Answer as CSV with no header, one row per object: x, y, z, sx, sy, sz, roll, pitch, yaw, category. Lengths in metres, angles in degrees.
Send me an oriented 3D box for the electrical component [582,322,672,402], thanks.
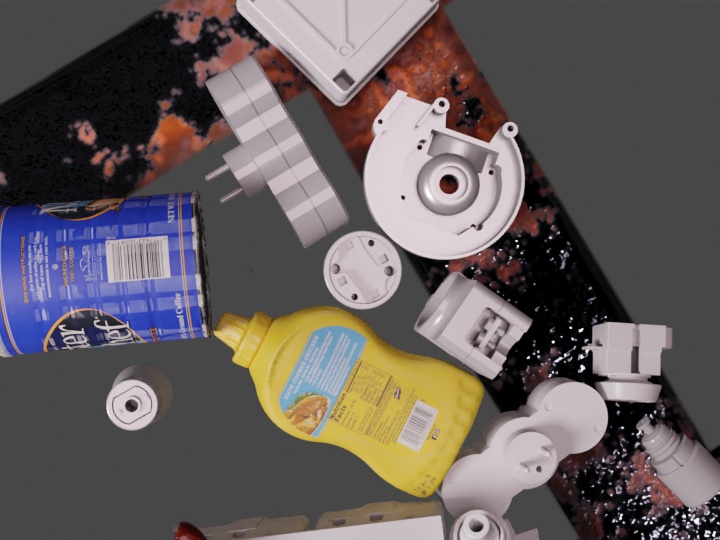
0.199,0.069,0.797,0.066,0.048,0.055,4,82,-5,electrical component

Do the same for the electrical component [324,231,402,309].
0.000,0.000,0.777,0.055,0.047,0.055,0,90,-5,electrical component

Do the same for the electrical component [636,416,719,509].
0.237,0.141,0.803,0.040,0.040,0.078,-45,93,-4,electrical component

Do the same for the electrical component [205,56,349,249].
-0.074,-0.075,0.767,0.074,0.052,0.138,-31,92,-4,electrical component

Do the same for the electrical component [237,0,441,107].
-0.014,-0.194,0.771,0.109,0.056,0.108,44,86,-4,electrical component

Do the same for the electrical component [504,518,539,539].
0.107,0.223,0.765,0.064,0.081,0.042,-16,121,-4,electrical component

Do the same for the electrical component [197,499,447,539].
-0.028,0.227,0.754,0.186,0.060,0.105,-8,91,5,electrical component

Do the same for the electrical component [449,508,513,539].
0.082,0.183,0.731,0.043,0.062,0.043,-5,58,9,electrical component

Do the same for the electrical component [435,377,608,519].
0.119,0.132,0.775,0.138,0.074,0.052,-36,93,-4,electrical component

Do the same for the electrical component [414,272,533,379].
0.076,0.038,0.763,0.056,0.089,0.050,35,87,-4,electrical component

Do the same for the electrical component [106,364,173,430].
-0.156,0.091,0.753,0.044,0.065,0.044,0,90,-5,electrical component
